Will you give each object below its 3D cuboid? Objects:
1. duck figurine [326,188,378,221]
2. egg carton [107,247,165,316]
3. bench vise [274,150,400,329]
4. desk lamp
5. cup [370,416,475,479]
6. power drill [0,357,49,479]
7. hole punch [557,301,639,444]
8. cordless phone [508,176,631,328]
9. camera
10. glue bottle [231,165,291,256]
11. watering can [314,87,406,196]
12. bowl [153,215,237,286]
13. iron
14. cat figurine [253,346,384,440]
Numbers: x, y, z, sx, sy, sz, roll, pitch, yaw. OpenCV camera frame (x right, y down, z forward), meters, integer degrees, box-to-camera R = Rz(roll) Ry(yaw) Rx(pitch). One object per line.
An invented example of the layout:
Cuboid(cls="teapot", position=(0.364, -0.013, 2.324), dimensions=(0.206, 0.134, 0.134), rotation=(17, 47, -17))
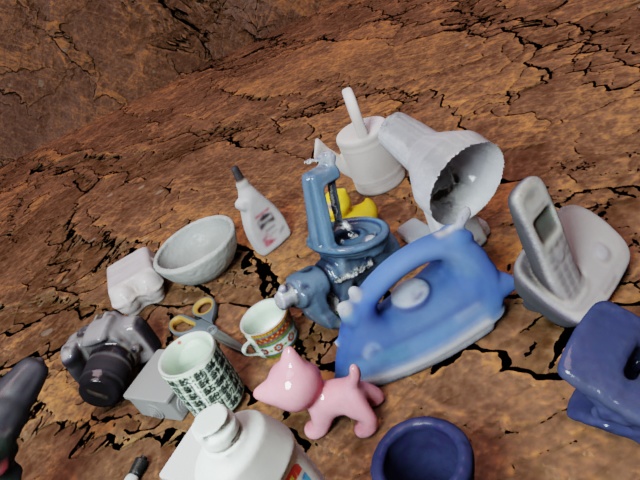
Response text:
Cuboid(cls="duck figurine", position=(0.043, -0.050, 0.980), dimensions=(0.104, 0.086, 0.077), rotation=(-27, 31, -1))
Cuboid(cls="egg carton", position=(-0.350, 0.077, 1.096), dimensions=(0.107, 0.069, 0.150), rotation=(-31, 31, -8))
Cuboid(cls="bench vise", position=(0.017, 0.003, 0.789), dimensions=(0.121, 0.220, 0.208), rotation=(0, 40, 36))
Cuboid(cls="desk lamp", position=(0.162, -0.070, 0.797), dimensions=(0.118, 0.214, 0.202), rotation=(-33, 32, -10))
Cuboid(cls="cup", position=(0.106, 0.230, 0.507), dimensions=(0.091, 0.095, 0.117), rotation=(-26, 31, 0))
Cuboid(cls="power drill", position=(-0.358, 0.281, 0.662), dimensions=(0.075, 0.209, 0.230), rotation=(5, 43, 41))
Cuboid(cls="hole punch", position=(0.290, 0.122, 0.536), dimensions=(0.100, 0.091, 0.109), rotation=(12, 48, 46))
Cuboid(cls="cordless phone", position=(0.276, -0.009, 0.649), dimensions=(0.093, 0.185, 0.148), rotation=(12, 48, 46))
Cuboid(cls="camera", position=(-0.344, 0.188, 0.896), dimensions=(0.143, 0.101, 0.136), rotation=(-19, 32, 13))
Cuboid(cls="glue bottle", position=(-0.117, -0.059, 1.026), dimensions=(0.037, 0.173, 0.078), rotation=(15, 50, 47))
Cuboid(cls="watering can", position=(0.074, -0.183, 1.049), dimensions=(0.173, 0.194, 0.100), rotation=(-32, 32, -9))
Cuboid(cls="bowl", position=(-0.218, 0.031, 1.063), dimensions=(0.167, 0.075, 0.167), rotation=(-19, 32, 12))
Cuboid(cls="iron", position=(0.105, 0.072, 0.698), dimensions=(0.258, 0.142, 0.118), rotation=(-31, 31, -8))
Cuboid(cls="cat figurine", position=(-0.004, 0.169, 0.656), dimensions=(0.127, 0.118, 0.067), rotation=(-13, 34, 21))
